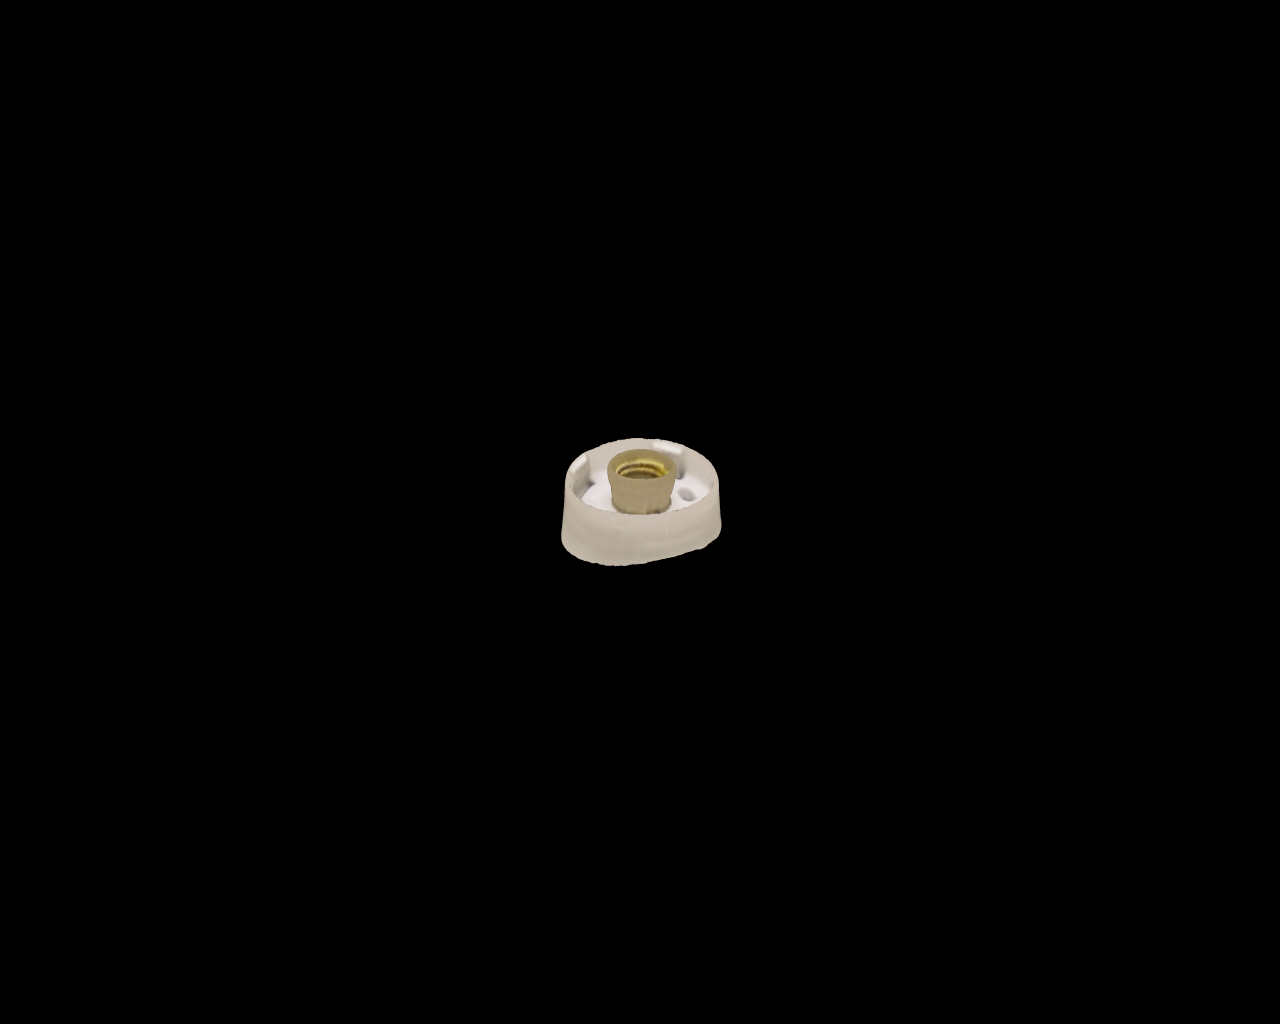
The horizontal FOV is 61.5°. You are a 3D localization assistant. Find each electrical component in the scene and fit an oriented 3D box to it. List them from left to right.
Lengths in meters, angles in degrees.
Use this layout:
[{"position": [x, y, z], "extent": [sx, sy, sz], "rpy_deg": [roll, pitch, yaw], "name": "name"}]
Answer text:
[{"position": [0.001, -0.003, 0.650], "extent": [0.099, 0.064, 0.099], "rpy_deg": [0, 34, 0], "name": "electrical component"}]
